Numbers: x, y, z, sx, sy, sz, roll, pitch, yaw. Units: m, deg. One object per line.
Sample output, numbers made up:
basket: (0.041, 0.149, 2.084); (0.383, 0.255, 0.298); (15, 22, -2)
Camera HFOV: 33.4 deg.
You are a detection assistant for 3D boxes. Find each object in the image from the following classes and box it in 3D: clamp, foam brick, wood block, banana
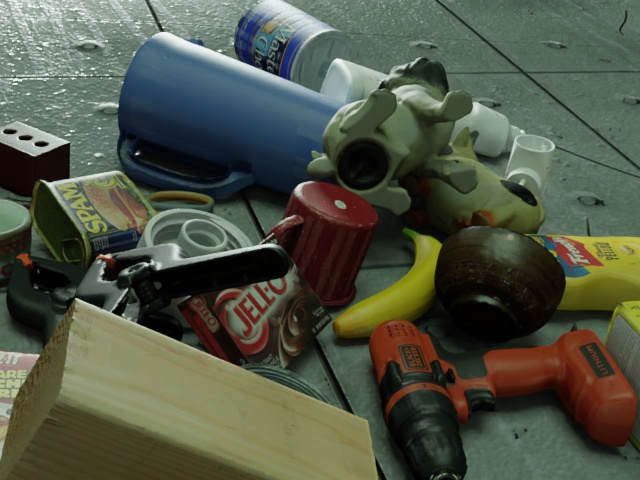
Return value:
clamp: (-0.136, 0.042, 0.789); (0.164, 0.036, 0.210); (-31, 20, -27)
foam brick: (-0.300, -0.082, 1.088); (0.078, 0.051, 0.052); (21, 32, 24)
clamp: (-0.209, 0.063, 0.868); (0.172, 0.039, 0.120); (23, 28, 33)
wood block: (-0.075, 0.130, 0.638); (0.205, 0.091, 0.090); (26, 27, -21)
banana: (0.078, 0.043, 0.968); (0.070, 0.037, 0.197); (1, 24, 25)

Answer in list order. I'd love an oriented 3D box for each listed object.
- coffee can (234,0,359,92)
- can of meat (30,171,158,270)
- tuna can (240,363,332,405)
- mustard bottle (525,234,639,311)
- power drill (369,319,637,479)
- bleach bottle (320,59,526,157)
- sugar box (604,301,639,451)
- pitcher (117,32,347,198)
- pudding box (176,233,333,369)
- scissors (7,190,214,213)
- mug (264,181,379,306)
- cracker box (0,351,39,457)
coffee can: (-0.032, -0.243, 1.377); (0.102, 0.103, 0.140); (-15, 36, -33)
can of meat: (-0.202, -0.015, 0.973); (0.083, 0.057, 0.102); (-15, 50, -38)
tuna can: (-0.032, 0.127, 0.769); (0.086, 0.034, 0.086); (22, 20, -9)
mustard bottle: (0.230, 0.029, 0.997); (0.191, 0.058, 0.096); (2, 30, -8)
power drill: (0.139, 0.122, 0.814); (0.187, 0.057, 0.184); (1, 30, -10)
bleach bottle: (0.129, -0.140, 1.237); (0.250, 0.068, 0.102); (12, 28, -20)
sugar box: (0.272, 0.130, 0.793); (0.048, 0.093, 0.176); (-6, 32, -19)
pitcher: (-0.088, -0.117, 1.137); (0.243, 0.149, 0.144); (21, 15, 17)
pudding box: (-0.050, 0.059, 0.857); (0.039, 0.090, 0.113); (-29, 7, 36)
scissors: (-0.200, -0.024, 1.044); (0.201, 0.016, 0.096); (-3, 31, -16)
mug: (-0.006, 0.001, 0.950); (0.117, 0.082, 0.093); (-4, 35, -42)
cracker box: (-0.224, 0.156, 0.665); (0.164, 0.072, 0.213); (6, 28, -5)
